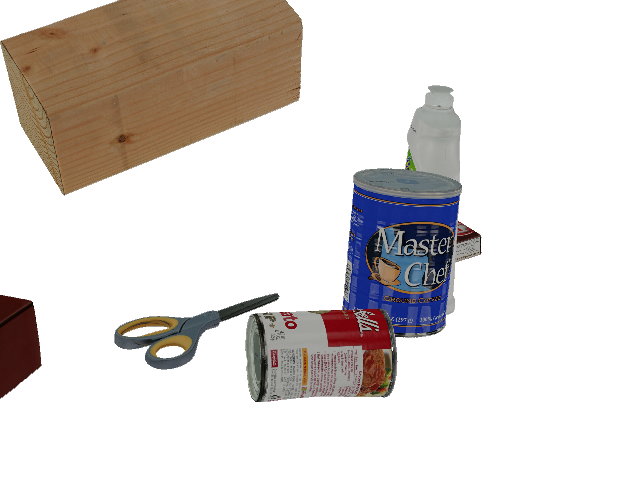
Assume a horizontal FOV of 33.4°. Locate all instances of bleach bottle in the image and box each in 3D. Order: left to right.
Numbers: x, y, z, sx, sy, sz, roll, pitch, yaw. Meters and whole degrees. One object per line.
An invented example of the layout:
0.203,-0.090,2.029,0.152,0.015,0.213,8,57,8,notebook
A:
0.124,-0.047,1.204,0.068,0.251,0.102,-1,23,-13,bleach bottle

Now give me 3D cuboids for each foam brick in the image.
-0.233,0.076,0.715,0.053,0.051,0.078,9,28,24,foam brick

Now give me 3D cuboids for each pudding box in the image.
0.171,0.004,1.600,0.113,0.039,0.090,-18,27,-20,pudding box

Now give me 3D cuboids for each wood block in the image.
-0.125,-0.129,0.821,0.205,0.090,0.091,-25,-32,-21,wood block

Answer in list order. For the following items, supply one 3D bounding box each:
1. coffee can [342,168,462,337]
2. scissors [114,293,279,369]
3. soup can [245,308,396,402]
0.076,0.010,1.022,0.103,0.140,0.103,5,15,-1,coffee can
-0.118,0.096,1.142,0.201,0.016,0.096,-8,31,-25,scissors
-0.001,0.087,0.803,0.102,0.068,0.069,-1,0,-14,soup can
